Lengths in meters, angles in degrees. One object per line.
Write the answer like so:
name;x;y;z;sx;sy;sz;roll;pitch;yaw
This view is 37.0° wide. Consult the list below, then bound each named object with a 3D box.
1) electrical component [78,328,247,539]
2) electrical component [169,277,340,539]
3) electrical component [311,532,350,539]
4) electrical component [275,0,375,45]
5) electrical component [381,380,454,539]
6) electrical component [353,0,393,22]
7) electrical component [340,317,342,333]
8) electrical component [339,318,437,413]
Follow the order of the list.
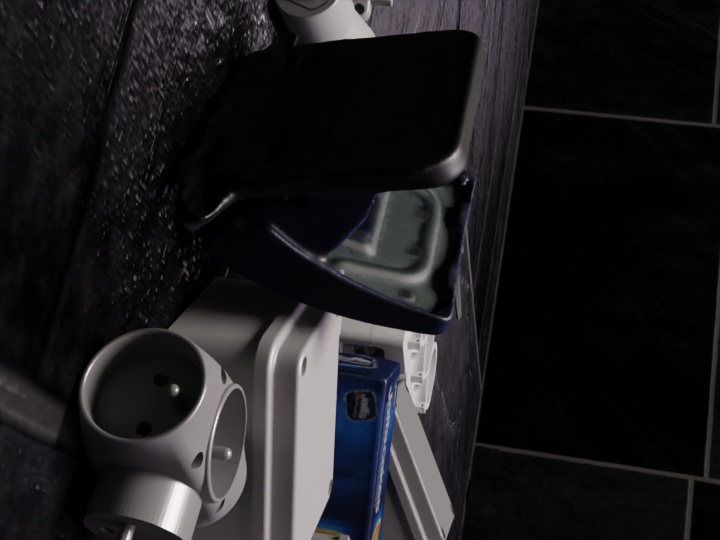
electrical component;-0.071;0.073;0.374;0.077;0.044;0.079;82;19;-56
electrical component;-0.046;0.067;0.474;0.078;0.057;0.113;-59;154;-65
electrical component;-0.049;0.241;0.568;0.105;0.060;0.186;80;20;-58
electrical component;-0.019;-0.125;0.539;0.065;0.044;0.044;59;40;-66
electrical component;0.018;0.139;0.751;0.078;0.057;0.113;-16;86;-79
electrical component;0.001;-0.175;0.601;0.055;0.048;0.066;-57;153;-84
electrical component;-0.015;0.012;0.665;0.035;0.035;0.061;-59;156;-66
electrical component;0.023;0.053;0.825;0.150;0.062;0.089;82;18;-56
